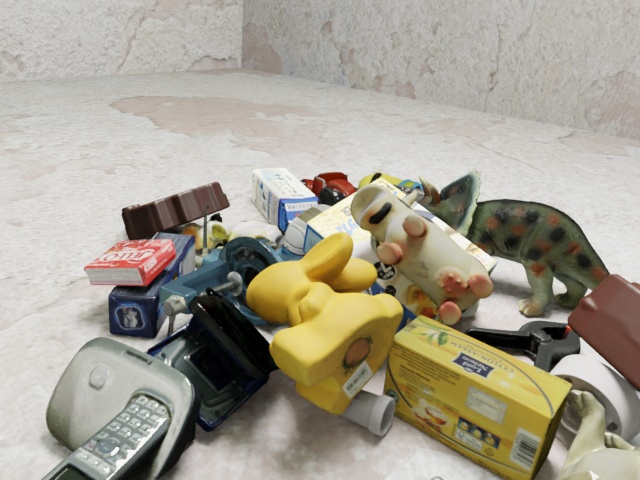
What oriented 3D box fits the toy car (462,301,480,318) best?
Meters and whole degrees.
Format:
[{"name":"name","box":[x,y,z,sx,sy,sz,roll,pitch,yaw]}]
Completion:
[{"name":"toy car","box":[0.134,0.079,0.789,0.202,0.056,0.074,1,31,-8]}]

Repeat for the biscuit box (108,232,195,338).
[{"name":"biscuit box","box":[-0.229,0.056,0.751,0.063,0.059,0.203,6,23,1]}]

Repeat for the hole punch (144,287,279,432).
[{"name":"hole punch","box":[-0.108,0.125,0.570,0.142,0.092,0.115,41,4,11]}]

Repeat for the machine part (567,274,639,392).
[{"name":"machine part","box":[0.384,0.134,0.569,0.201,0.087,0.202,32,13,-23]}]

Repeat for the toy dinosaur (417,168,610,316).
[{"name":"toy dinosaur","box":[0.314,0.003,0.833,0.405,0.192,0.131,13,27,19]}]

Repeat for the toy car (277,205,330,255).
[{"name":"toy car","box":[-0.002,-0.003,0.850,0.162,0.102,0.109,-25,35,-22]}]

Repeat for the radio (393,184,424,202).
[{"name":"radio","box":[0.216,-0.044,1.022,0.230,0.073,0.131,12,22,-12]}]

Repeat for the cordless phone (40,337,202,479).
[{"name":"cordless phone","box":[-0.207,0.176,0.462,0.147,0.088,0.184,17,30,24]}]

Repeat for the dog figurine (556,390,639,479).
[{"name":"dog figurine","box":[0.245,0.243,0.429,0.172,0.121,0.190,39,64,-7]}]

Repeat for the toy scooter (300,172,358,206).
[{"name":"toy scooter","box":[0.034,-0.104,1.159,0.135,0.075,0.184,-14,26,-35]}]

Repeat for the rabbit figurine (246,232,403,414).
[{"name":"rabbit figurine","box":[-0.009,0.068,0.570,0.173,0.121,0.162,27,75,44]}]

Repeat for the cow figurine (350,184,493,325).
[{"name":"cow figurine","box":[0.117,0.004,0.646,0.195,0.085,0.127,43,15,12]}]

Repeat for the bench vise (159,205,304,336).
[{"name":"bench vise","box":[-0.127,0.050,0.723,0.224,0.128,0.240,17,22,30]}]

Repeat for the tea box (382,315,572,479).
[{"name":"tea box","box":[0.154,0.160,0.555,0.170,0.098,0.068,25,31,33]}]

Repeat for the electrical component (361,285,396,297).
[{"name":"electrical component","box":[0.052,0.106,0.648,0.045,0.102,0.078,26,34,28]}]

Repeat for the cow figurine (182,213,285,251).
[{"name":"cow figurine","box":[-0.141,-0.008,0.903,0.168,0.068,0.098,13,24,15]}]

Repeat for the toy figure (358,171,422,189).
[{"name":"toy figure","box":[0.165,-0.097,1.162,0.180,0.082,0.089,26,29,34]}]

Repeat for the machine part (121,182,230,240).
[{"name":"machine part","box":[-0.246,-0.053,0.919,0.179,0.056,0.179,-17,8,2]}]

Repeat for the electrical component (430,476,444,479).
[{"name":"electrical component","box":[0.113,0.242,0.452,0.063,0.021,0.094,-8,28,-26]}]
